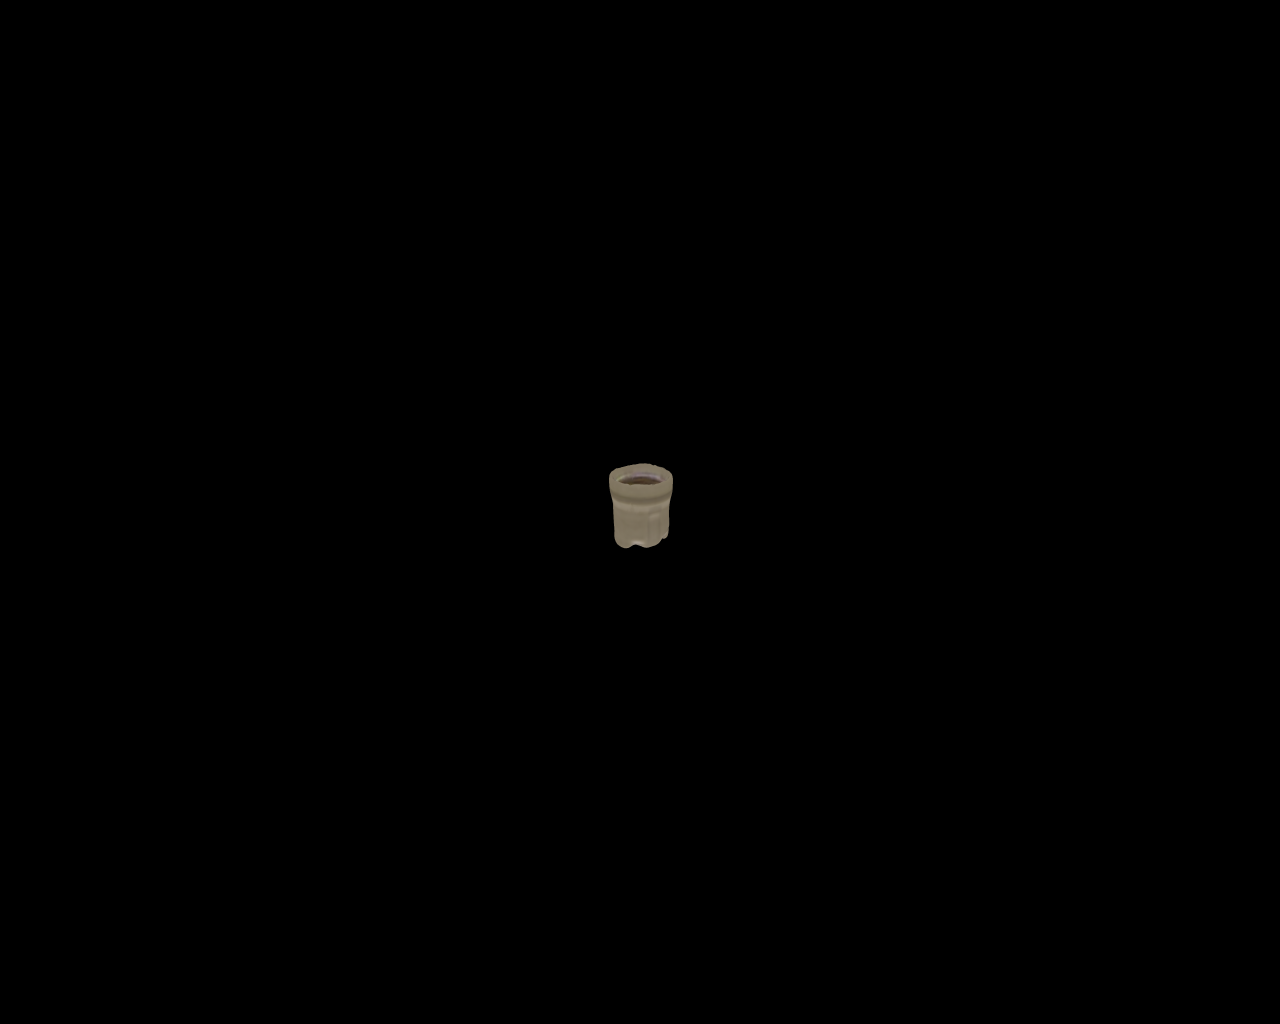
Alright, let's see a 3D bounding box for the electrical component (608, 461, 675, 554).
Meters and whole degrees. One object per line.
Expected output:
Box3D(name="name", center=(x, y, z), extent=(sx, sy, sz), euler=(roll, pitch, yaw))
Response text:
Box3D(name="electrical component", center=(0.001, -0.003, 0.650), extent=(0.040, 0.046, 0.040), euler=(0, 24, 0))
